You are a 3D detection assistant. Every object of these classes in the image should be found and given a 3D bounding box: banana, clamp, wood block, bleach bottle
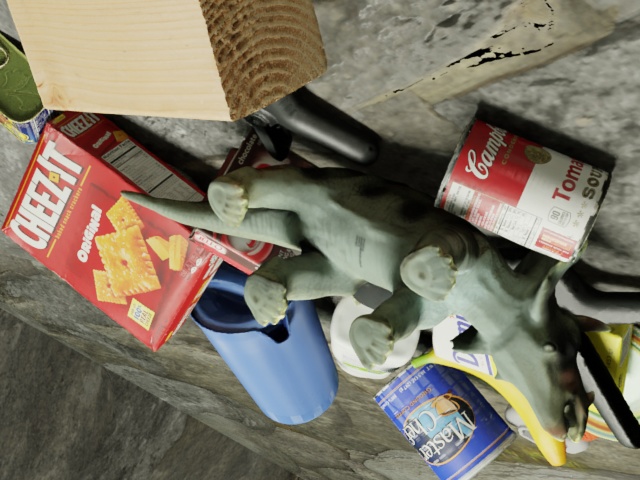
[{"bbox_3d":[0.199,0.164,1.169,0.198,0.070,0.037,35,-166,13],"label":"banana"},{"bbox_3d":[-0.032,-0.104,0.828,0.120,0.039,0.171,5,159,36],"label":"clamp"},{"bbox_3d":[0.212,0.060,0.878,0.210,0.036,0.165,36,130,16],"label":"clamp"},{"bbox_3d":[-0.105,-0.139,0.706,0.207,0.090,0.091,9,123,44],"label":"wood block"},{"bbox_3d":[0.053,0.127,1.292,0.102,0.068,0.251,18,165,0],"label":"bleach bottle"}]

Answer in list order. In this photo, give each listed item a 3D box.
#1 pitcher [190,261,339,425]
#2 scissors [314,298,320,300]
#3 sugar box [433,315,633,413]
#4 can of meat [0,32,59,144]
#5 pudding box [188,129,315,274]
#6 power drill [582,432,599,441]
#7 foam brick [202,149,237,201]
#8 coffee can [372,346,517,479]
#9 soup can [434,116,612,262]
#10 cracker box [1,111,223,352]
[{"bbox_3d":[-0.061,0.108,1.254,0.145,0.149,0.243,0,143,18],"label":"pitcher"},{"bbox_3d":[-0.002,0.038,1.204,0.096,0.016,0.202,31,161,-18],"label":"scissors"},{"bbox_3d":[0.189,0.087,0.966,0.176,0.048,0.093,15,126,26],"label":"sugar box"},{"bbox_3d":[-0.305,-0.148,1.045,0.102,0.057,0.084,41,165,1],"label":"can of meat"},{"bbox_3d":[-0.051,-0.027,0.940,0.090,0.113,0.039,31,154,-11],"label":"pudding box"},{"bbox_3d":[0.304,0.163,1.055,0.188,0.057,0.184,14,157,40],"label":"power drill"},{"bbox_3d":[-0.070,-0.037,1.001,0.053,0.078,0.051,16,158,30],"label":"foam brick"},{"bbox_3d":[0.144,0.205,1.240,0.140,0.102,0.103,50,165,11],"label":"coffee can"},{"bbox_3d":[0.138,-0.034,0.728,0.102,0.068,0.068,24,162,9],"label":"soup can"},{"bbox_3d":[-0.207,-0.012,1.096,0.214,0.072,0.164,37,126,3],"label":"cracker box"}]
